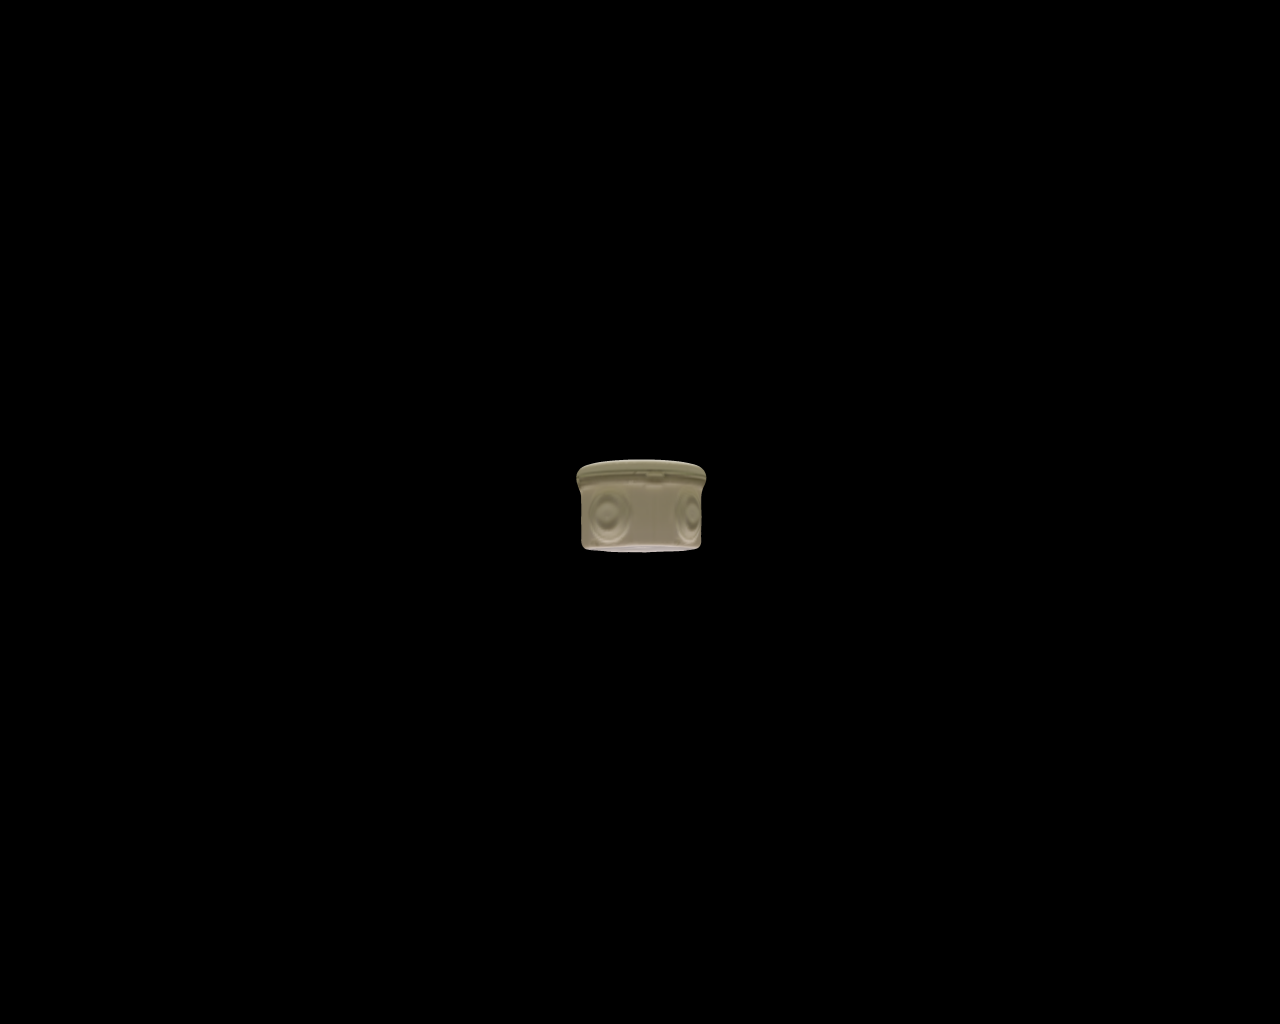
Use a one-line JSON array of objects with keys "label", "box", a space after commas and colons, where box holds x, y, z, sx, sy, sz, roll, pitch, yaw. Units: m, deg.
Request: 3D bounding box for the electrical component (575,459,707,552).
[{"label": "electrical component", "box": [0.001, -0.003, 0.650, 0.080, 0.051, 0.080, 0, -5, 0]}]
